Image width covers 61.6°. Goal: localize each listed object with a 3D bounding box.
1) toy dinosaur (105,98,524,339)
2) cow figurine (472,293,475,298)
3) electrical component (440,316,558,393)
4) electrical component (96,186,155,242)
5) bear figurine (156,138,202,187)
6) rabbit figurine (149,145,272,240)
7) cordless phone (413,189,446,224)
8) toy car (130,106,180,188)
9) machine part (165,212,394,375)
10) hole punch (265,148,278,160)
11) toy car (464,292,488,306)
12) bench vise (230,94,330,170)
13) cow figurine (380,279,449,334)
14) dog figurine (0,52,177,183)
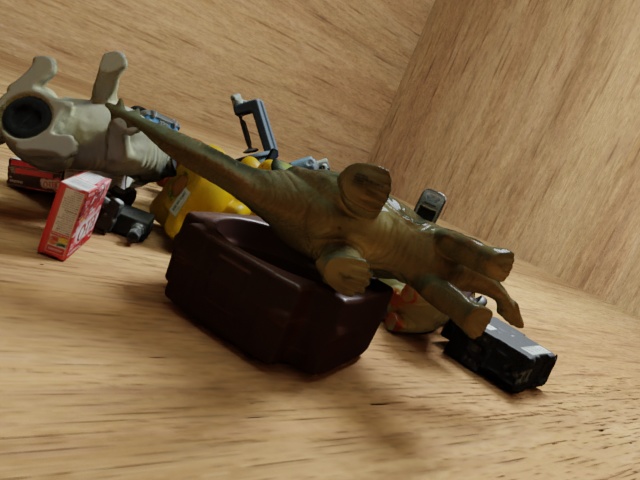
[{"bbox_3d":[0.017,-0.018,0.521,0.471,0.105,0.199,28,1,-20],"label":"toy dinosaur"},{"bbox_3d":[0.190,0.067,0.902,0.068,0.098,0.168,8,18,-34],"label":"cow figurine"},{"bbox_3d":[0.234,0.144,0.722,0.115,0.058,0.134,13,14,-48],"label":"electrical component"},{"bbox_3d":[-0.242,-0.035,0.658,0.078,0.045,0.102,20,11,-6],"label":"electrical component"},{"bbox_3d":[-0.190,-0.097,0.867,0.120,0.132,0.196,34,13,-16],"label":"bear figurine"},{"bbox_3d":[-0.122,-0.044,0.741,0.173,0.162,0.122,37,-11,-34],"label":"rabbit figurine"},{"bbox_3d":[0.220,0.007,1.023,0.147,0.184,0.088,26,7,18],"label":"cordless phone"},{"bbox_3d":[-0.299,-0.138,0.871,0.109,0.162,0.103,20,52,-58],"label":"toy car"},{"bbox_3d":[-0.041,0.048,0.559,0.201,0.087,0.201,27,13,24],"label":"machine part"},{"bbox_3d":[-0.076,-0.066,0.871,0.092,0.142,0.116,33,47,-12],"label":"hole punch"},{"bbox_3d":[0.185,0.049,0.737,0.089,0.053,0.202,49,12,5],"label":"toy car"},{"bbox_3d":[-0.102,-0.164,1.009,0.224,0.240,0.129,-17,1,11],"label":"bench vise"},{"bbox_3d":[0.119,0.067,0.792,0.127,0.085,0.195,19,14,-30],"label":"cow figurine"},{"bbox_3d":[-0.265,-0.108,0.625,0.172,0.121,0.190,-6,-17,-8],"label":"dog figurine"}]
